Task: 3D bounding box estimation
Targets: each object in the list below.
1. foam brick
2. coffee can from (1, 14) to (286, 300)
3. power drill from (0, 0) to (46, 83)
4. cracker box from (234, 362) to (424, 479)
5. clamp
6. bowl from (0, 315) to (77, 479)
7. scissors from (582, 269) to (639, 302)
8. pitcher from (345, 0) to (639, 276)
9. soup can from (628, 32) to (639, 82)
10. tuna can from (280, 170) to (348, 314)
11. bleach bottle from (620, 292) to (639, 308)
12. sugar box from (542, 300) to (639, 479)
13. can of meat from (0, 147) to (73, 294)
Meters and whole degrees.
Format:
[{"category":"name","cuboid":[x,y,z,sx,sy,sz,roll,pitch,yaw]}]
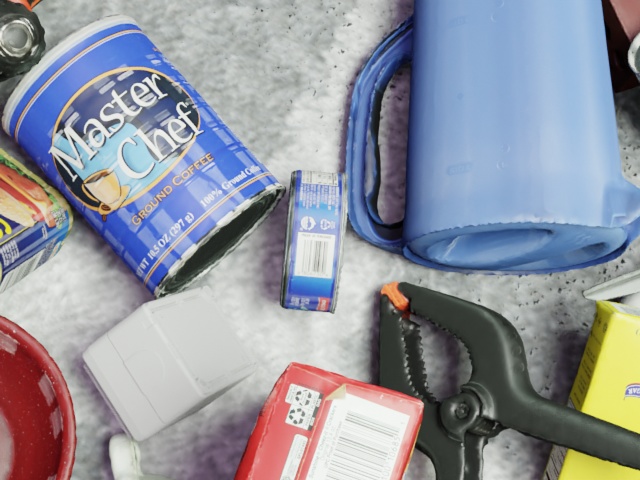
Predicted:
[{"category":"foam brick","cuboid":[0.210,-0.146,0.704,0.051,0.053,0.078,-21,80,-9]},{"category":"coffee can","cuboid":[-0.104,-0.048,0.636,0.102,0.103,0.140,-41,85,-11]},{"category":"power drill","cuboid":[-0.158,-0.163,0.629,0.187,0.185,0.057,-46,121,-18]},{"category":"cracker box","cuboid":[-0.016,0.156,0.546,0.072,0.214,0.164,19,78,1]},{"category":"clamp","cuboid":[0.085,0.112,0.613,0.165,0.036,0.210,-47,51,10]},{"category":"bowl","cuboid":[-0.222,0.119,0.610,0.162,0.055,0.162,5,67,-12]},{"category":"scissors","cuboid":[0.264,0.022,0.632,0.201,0.016,0.096,-30,84,-4]},{"category":"pitcher","cuboid":[0.105,-0.103,0.658,0.149,0.145,0.243,5,75,-18]},{"category":"soup can","cuboid":[0.239,-0.085,0.653,0.068,0.069,0.102,-46,124,-11]},{"category":"tuna can","cuboid":[-0.004,0.001,0.643,0.033,0.086,0.086,5,79,-3]},{"category":"bleach bottle","cuboid":[0.274,0.024,0.672,0.250,0.068,0.102,-43,85,-8]},{"category":"sugar box","cuboid":[0.184,0.130,0.620,0.093,0.048,0.176,14,99,1]},{"category":"can of meat","cuboid":[-0.208,-0.013,0.626,0.102,0.083,0.058,37,120,3]}]
